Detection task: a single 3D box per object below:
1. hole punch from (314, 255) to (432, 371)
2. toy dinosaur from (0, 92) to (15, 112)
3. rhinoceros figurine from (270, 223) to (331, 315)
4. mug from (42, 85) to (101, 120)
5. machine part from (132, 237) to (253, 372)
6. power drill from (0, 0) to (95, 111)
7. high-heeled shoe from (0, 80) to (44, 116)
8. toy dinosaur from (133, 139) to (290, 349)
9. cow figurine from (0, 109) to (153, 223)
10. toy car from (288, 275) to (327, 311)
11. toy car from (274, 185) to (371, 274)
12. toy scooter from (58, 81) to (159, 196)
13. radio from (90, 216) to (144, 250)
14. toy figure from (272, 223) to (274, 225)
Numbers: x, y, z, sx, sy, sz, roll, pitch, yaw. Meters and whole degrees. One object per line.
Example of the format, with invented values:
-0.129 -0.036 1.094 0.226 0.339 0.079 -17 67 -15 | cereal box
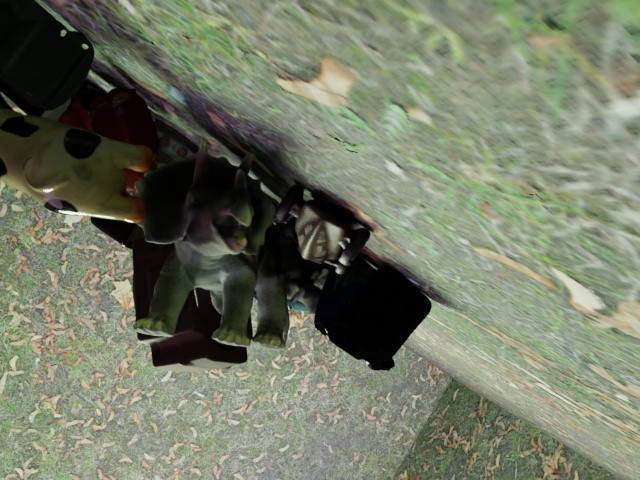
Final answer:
0.055 0.083 0.667 0.142 0.116 0.092 38 180 -37 | hole punch
-0.442 -0.219 0.628 0.472 0.105 0.198 49 180 19 | toy dinosaur
-0.050 0.032 0.790 0.191 0.112 0.073 38 176 35 | rhinoceros figurine
-0.320 -0.152 0.733 0.081 0.107 0.109 31 178 33 | mug
-0.173 0.077 0.746 0.087 0.201 0.201 -14 162 13 | machine part
-0.296 -0.192 0.495 0.208 0.086 0.231 37 177 33 | power drill
-0.417 -0.217 0.776 0.249 0.086 0.145 41 -178 13 | high-heeled shoe
-0.094 0.024 0.613 0.131 0.192 0.404 7 169 9 | toy dinosaur
-0.255 -0.074 0.472 0.195 0.085 0.127 22 -171 33 | cow figurine
-0.012 0.062 0.868 0.162 0.109 0.103 16 154 -8 | toy car
-0.001 -0.002 0.556 0.089 0.053 0.202 36 175 3 | toy car
-0.228 -0.117 0.579 0.184 0.075 0.135 37 143 28 | toy scooter
-0.229 -0.042 0.825 0.073 0.131 0.229 31 178 17 | radio
-0.075 0.020 0.970 0.180 0.082 0.089 28 -163 -35 | toy figure
